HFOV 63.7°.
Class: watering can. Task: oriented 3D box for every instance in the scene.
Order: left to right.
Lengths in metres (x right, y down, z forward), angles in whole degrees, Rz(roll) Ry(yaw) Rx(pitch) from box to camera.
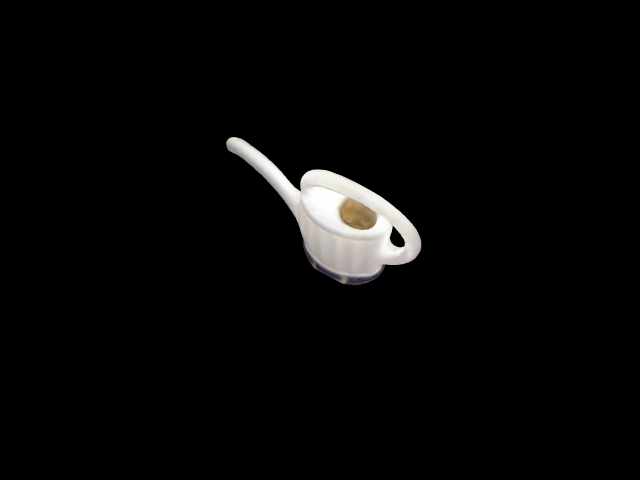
[{"bbox_3d":[0.003,-0.043,0.850,0.350,0.106,0.219,27,-30,18],"label":"watering can"}]
